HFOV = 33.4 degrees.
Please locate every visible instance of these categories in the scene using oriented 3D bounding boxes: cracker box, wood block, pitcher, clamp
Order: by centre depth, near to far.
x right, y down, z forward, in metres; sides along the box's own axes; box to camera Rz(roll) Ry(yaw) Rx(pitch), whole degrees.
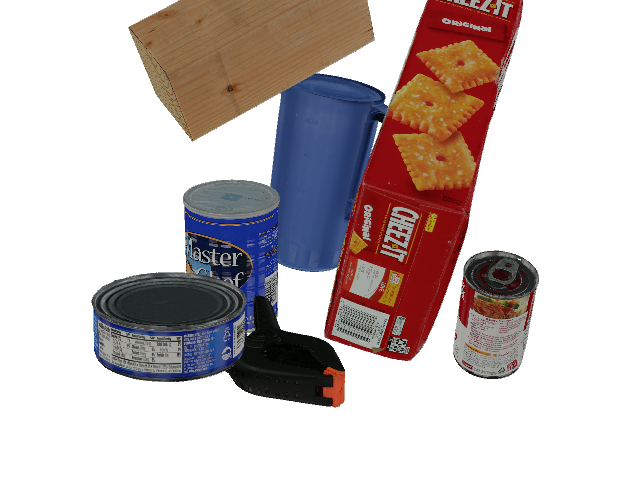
[{"bbox_3d":[0.073,-0.049,0.727,0.072,0.213,0.164,18,-39,5],"label":"cracker box"},{"bbox_3d":[-0.049,0.095,0.935,0.210,0.036,0.164,14,22,38],"label":"clamp"},{"bbox_3d":[-0.062,-0.196,1.016,0.206,0.090,0.091,-30,-38,-11],"label":"wood block"},{"bbox_3d":[0.006,-0.084,1.369,0.144,0.243,0.149,4,21,-16],"label":"pitcher"}]

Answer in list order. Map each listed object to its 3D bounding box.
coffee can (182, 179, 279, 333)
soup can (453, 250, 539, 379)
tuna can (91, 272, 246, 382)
[{"bbox_3d":[-0.096,0.016,1.160,0.103,0.140,0.103,1,23,-1],"label":"coffee can"},{"bbox_3d":[0.161,0.070,0.990,0.068,0.102,0.068,1,37,-1],"label":"soup can"},{"bbox_3d":[-0.085,0.048,0.601,0.086,0.034,0.086,2,18,-1],"label":"tuna can"}]
